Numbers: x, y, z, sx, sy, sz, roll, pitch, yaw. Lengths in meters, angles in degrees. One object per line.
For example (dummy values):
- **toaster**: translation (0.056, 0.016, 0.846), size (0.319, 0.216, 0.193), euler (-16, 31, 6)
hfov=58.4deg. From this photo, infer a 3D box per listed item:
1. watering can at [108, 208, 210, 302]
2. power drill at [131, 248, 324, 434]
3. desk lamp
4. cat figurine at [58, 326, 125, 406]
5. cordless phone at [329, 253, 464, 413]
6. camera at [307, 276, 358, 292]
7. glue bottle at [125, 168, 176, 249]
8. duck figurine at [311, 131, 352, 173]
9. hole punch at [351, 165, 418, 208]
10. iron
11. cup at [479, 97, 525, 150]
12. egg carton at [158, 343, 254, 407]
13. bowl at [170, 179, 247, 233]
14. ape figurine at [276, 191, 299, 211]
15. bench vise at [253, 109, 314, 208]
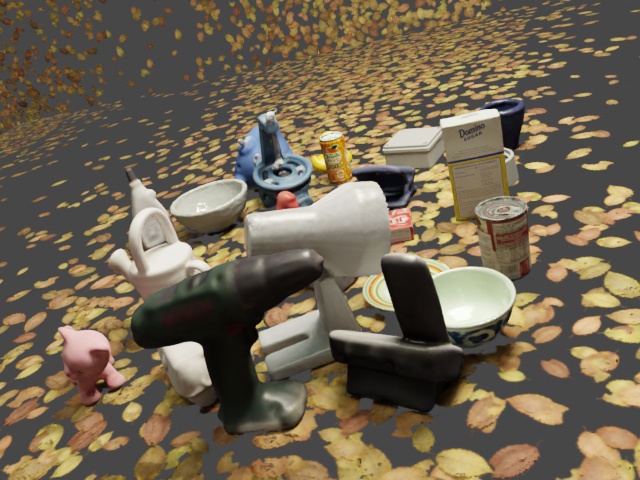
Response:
- **watering can**: translation (-0.247, 0.044, 0.882), size (0.172, 0.194, 0.101), euler (-13, 27, 6)
- **power drill**: translation (-0.085, 0.115, 0.644), size (0.229, 0.209, 0.075), euler (-10, 27, 11)
- **desk lamp**: translation (-0.002, 0.044, 0.729), size (0.203, 0.214, 0.117), euler (-20, 27, -8)
- **cat figurine**: translation (-0.325, 0.158, 0.791), size (0.067, 0.118, 0.127), euler (-30, 30, -27)
- **cordless phone**: translation (0.075, 0.087, 0.636), size (0.147, 0.185, 0.094), euler (1, 31, 29)
- **camera**: translation (0.009, 0.003, 0.928), size (0.137, 0.101, 0.142), euler (-34, 32, -33)
- **glue bottle**: translation (-0.362, -0.070, 1.187), size (0.078, 0.173, 0.037), euler (-29, 29, -24)
- **duck figurine**: translation (0.021, -0.212, 1.352), size (0.105, 0.086, 0.077), euler (-27, 29, -22)
- **hole punch**: translation (0.125, -0.118, 1.110), size (0.108, 0.091, 0.101), euler (0, 31, 28)
- **iron**: translation (-0.130, -0.217, 1.381), size (0.118, 0.142, 0.258), euler (-5, 29, 20)
- **cup**: translation (0.387, -0.243, 1.206), size (0.091, 0.095, 0.118), euler (-2, 30, 26)
- **egg carton**: translation (-0.156, 0.152, 0.765), size (0.107, 0.069, 0.149), euler (-27, 29, -21)
- **bowl**: translation (-0.224, -0.062, 1.206), size (0.167, 0.075, 0.167), euler (-12, 27, 7)
- **ape figurine**: translation (-0.056, -0.047, 1.069), size (0.076, 0.092, 0.078), euler (-2, 30, 25)
- **bench vise**: translation (-0.104, -0.158, 1.165), size (0.206, 0.220, 0.122), euler (14, 39, 44)
